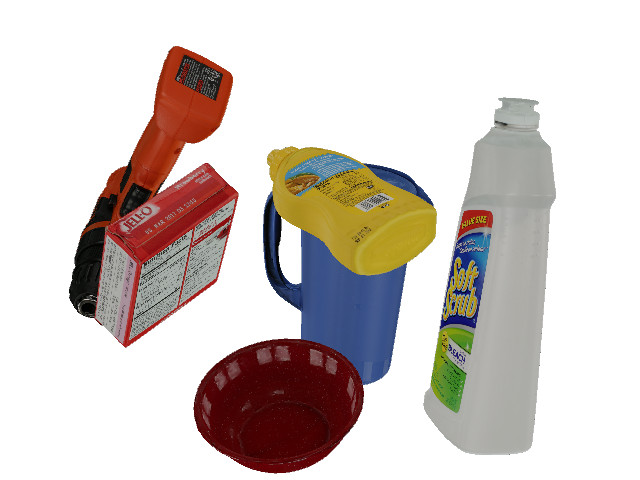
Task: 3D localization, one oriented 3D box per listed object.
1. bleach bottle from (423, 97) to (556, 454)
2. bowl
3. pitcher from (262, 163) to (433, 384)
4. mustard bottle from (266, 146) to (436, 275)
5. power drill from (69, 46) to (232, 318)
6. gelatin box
[{"bbox_3d":[0.127,0.022,0.776,0.068,0.251,0.103,1,14,-13],"label":"bleach bottle"},{"bbox_3d":[-0.037,0.167,1.016,0.162,0.055,0.162,-5,37,3],"label":"bowl"},{"bbox_3d":[0.026,0.039,1.228,0.144,0.243,0.149,-17,31,-41],"label":"pitcher"},{"bbox_3d":[0.012,-0.040,0.988,0.096,0.058,0.192,-26,42,-28],"label":"mustard bottle"},{"bbox_3d":[-0.140,-0.048,0.850,0.057,0.188,0.184,26,32,-16],"label":"power drill"},{"bbox_3d":[-0.086,0.008,0.584,0.073,0.030,0.089,-38,-20,-34],"label":"gelatin box"}]
